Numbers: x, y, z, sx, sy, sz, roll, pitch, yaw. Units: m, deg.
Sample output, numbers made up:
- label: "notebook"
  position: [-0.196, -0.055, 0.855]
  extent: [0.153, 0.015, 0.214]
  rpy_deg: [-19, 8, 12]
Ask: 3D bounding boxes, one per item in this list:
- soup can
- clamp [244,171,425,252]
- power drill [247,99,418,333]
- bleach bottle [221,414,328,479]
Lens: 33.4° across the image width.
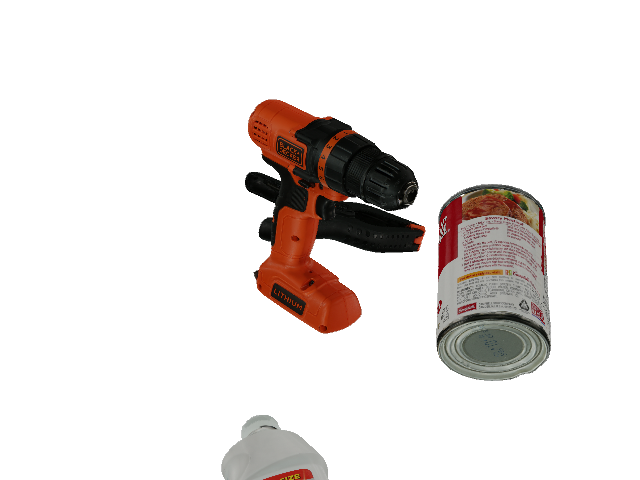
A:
- label: "soup can"
  position: [0.105, 0.026, 0.651]
  extent: [0.068, 0.102, 0.068]
  rpy_deg: [4, -39, 3]
- label: "clamp"
  position: [0.017, -0.019, 1.184]
  extent: [0.210, 0.036, 0.164]
  rpy_deg: [14, 21, -8]
- label: "power drill"
  position: [0.006, -0.015, 0.938]
  extent: [0.057, 0.188, 0.185]
  rpy_deg: [-21, 39, -38]
- label: "bleach bottle"
  position: [-0.031, 0.210, 0.721]
  extent: [0.102, 0.068, 0.251]
  rpy_deg: [-8, 32, -8]
